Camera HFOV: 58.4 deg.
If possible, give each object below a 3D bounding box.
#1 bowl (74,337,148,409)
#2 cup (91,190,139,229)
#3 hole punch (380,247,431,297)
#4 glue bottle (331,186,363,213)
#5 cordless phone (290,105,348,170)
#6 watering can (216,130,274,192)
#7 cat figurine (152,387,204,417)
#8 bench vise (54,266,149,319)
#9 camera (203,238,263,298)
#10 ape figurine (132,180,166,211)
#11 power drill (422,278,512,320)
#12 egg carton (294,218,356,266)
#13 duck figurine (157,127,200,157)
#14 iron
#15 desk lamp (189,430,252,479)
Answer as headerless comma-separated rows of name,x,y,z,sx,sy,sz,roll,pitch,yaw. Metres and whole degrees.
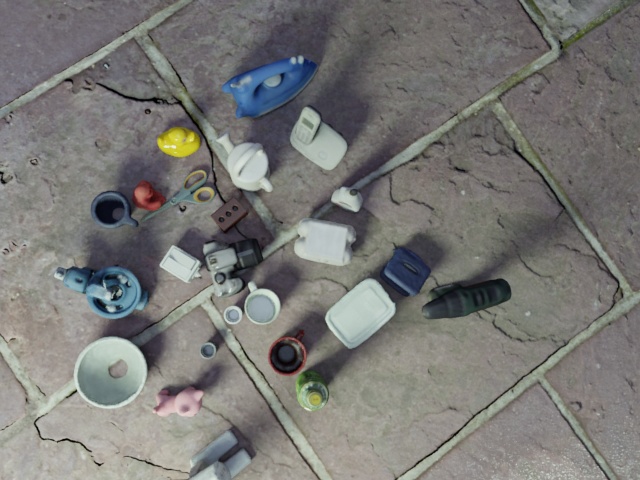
bowl,-0.489,0.312,1.364,0.167,0.074,0.167,1,84,-5
cup,-0.485,-0.062,1.392,0.118,0.095,0.092,30,83,-1
hole punch,0.216,0.077,1.440,0.108,0.091,0.101,37,83,0
glue bottle,0.072,-0.106,1.404,0.078,0.173,0.037,21,83,-2
cordless phone,0.002,-0.256,1.407,0.147,0.185,0.094,34,83,-1
watering can,-0.180,-0.187,1.381,0.173,0.194,0.101,25,83,-2
cat figurine,-0.330,0.387,1.349,0.128,0.117,0.067,-9,85,-5
bench vise,-0.513,0.119,1.309,0.207,0.219,0.121,2,84,-4
camera,-0.206,0.058,1.401,0.137,0.100,0.143,-17,86,-6
ape figurine,-0.427,-0.111,1.403,0.076,0.092,0.078,-13,85,-6
power drill,0.332,0.148,1.383,0.229,0.208,0.076,-15,85,-6
egg carton,0.013,0.005,1.440,0.150,0.069,0.107,9,84,-4
duck figurine,-0.355,-0.253,1.427,0.104,0.086,0.077,-3,84,-5
iron,-0.115,-0.411,1.435,0.258,0.141,0.119,-28,87,-7
desk lamp,-0.267,0.546,1.290,0.203,0.213,0.118,-38,88,-7
